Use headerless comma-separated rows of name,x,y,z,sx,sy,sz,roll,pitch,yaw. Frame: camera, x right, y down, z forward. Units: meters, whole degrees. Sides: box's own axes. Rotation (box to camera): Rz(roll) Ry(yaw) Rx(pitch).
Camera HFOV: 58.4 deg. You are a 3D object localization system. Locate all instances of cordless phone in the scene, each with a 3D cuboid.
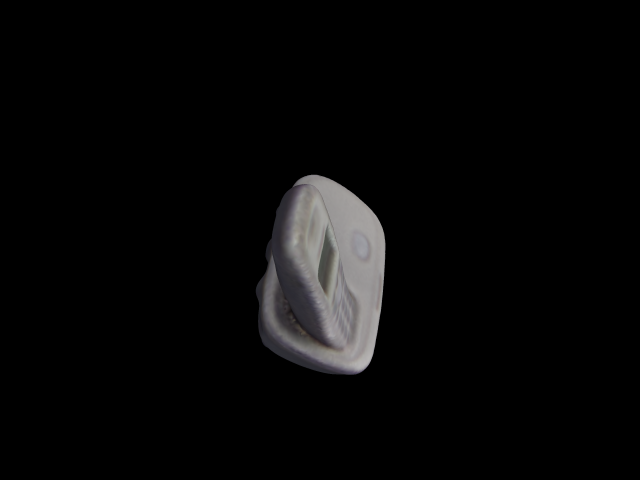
cordless phone,0.004,0.001,0.400,0.094,0.185,0.147,5,59,4
